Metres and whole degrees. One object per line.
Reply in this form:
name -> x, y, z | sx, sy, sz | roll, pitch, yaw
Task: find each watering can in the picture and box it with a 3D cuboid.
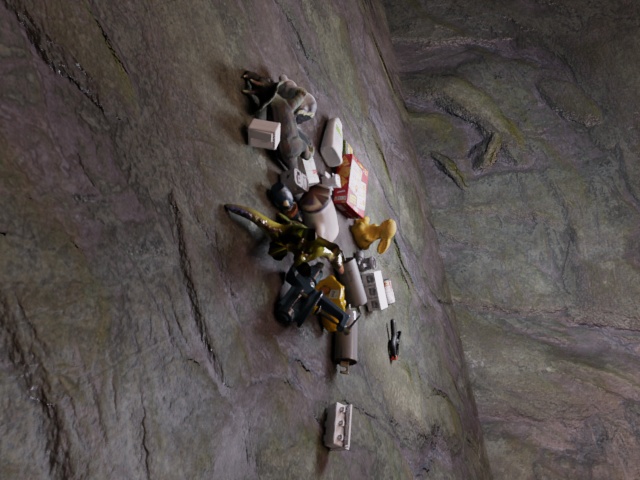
watering can -> 0.005, -0.086, 1.705 | 0.356, 0.104, 0.220 | -84, 163, -57

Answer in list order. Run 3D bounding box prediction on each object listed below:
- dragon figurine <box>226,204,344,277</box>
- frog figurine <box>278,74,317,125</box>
dragon figurine -> -0.083, -0.016, 1.438 | 0.407, 0.122, 0.245 | 34, 6, -16
frog figurine -> -0.083, -0.470, 1.708 | 0.136, 0.123, 0.161 | 119, -47, -75
